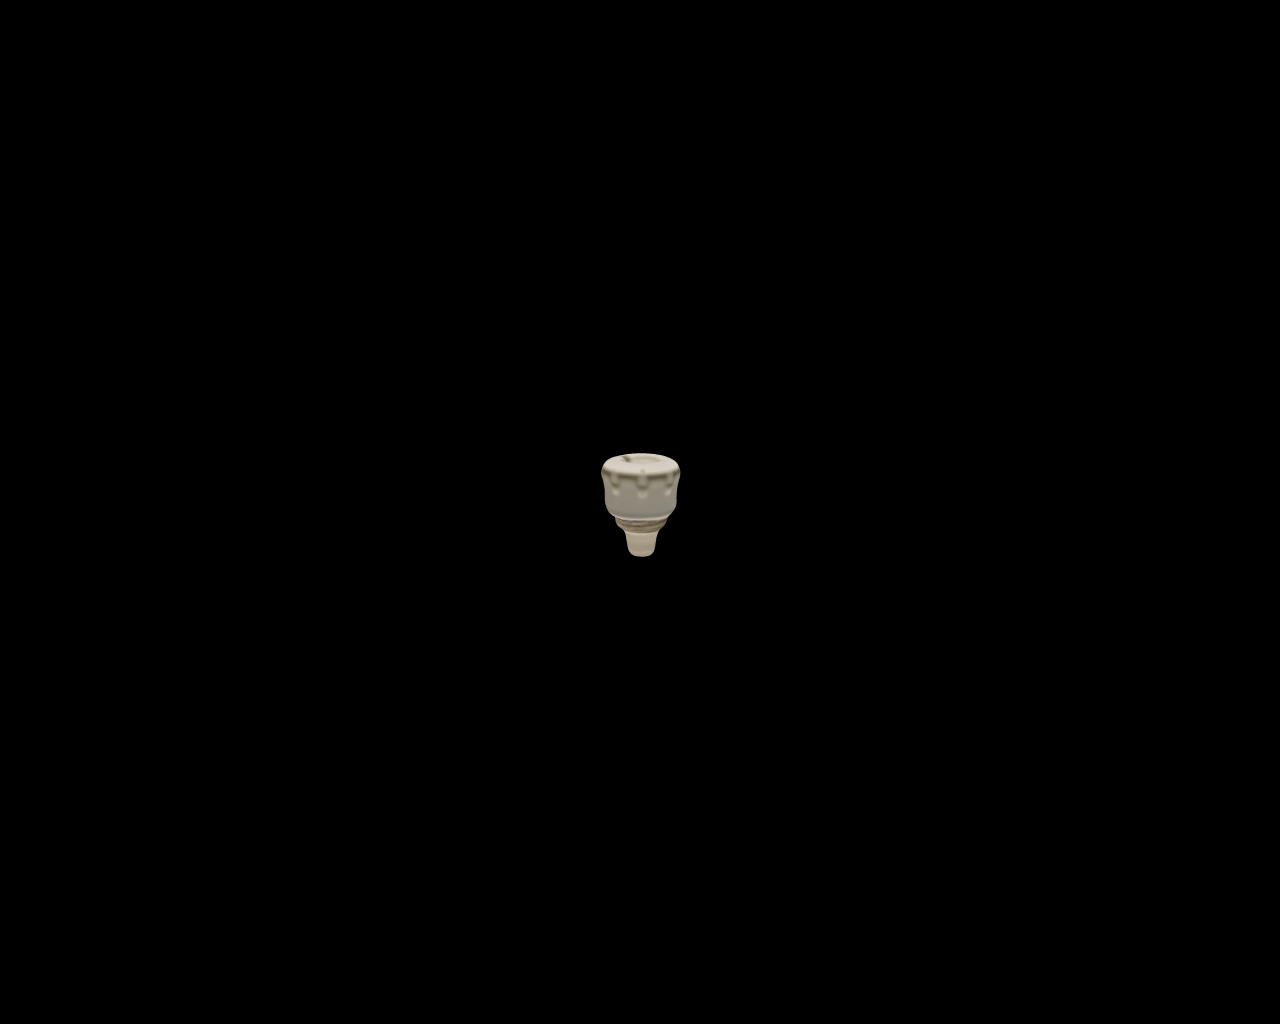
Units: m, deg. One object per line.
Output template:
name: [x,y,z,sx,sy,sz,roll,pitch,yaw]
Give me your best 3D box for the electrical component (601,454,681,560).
electrical component: [0.001,-0.003,0.650,0.048,0.062,0.048,0,15,0]
